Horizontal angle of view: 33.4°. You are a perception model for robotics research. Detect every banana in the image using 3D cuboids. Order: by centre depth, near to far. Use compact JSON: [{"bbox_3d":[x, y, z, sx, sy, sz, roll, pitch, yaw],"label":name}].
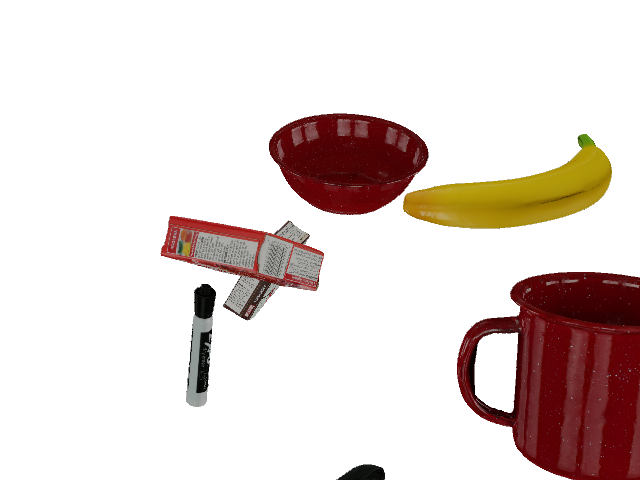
[{"bbox_3d":[0.157,-0.037,0.808,0.197,0.037,0.070,-17,27,-31],"label":"banana"}]

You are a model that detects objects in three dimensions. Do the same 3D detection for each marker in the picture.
[{"bbox_3d":[-0.106,0.093,0.943,0.020,0.121,0.020,6,27,-3],"label":"marker"}]

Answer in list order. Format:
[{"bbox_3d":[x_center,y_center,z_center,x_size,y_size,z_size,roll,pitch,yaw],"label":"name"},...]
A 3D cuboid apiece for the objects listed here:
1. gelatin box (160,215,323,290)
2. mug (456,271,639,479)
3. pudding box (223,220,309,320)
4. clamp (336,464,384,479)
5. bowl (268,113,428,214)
[{"bbox_3d":[-0.049,0.010,0.699,0.073,0.030,0.089,11,-4,26],"label":"gelatin box"},{"bbox_3d":[0.125,0.066,0.523,0.117,0.081,0.093,1,14,-1],"label":"mug"},{"bbox_3d":[-0.063,0.035,1.281,0.039,0.090,0.113,33,27,3],"label":"pudding box"},{"bbox_3d":[-0.042,0.199,0.633,0.210,0.036,0.164,-5,28,1],"label":"clamp"},{"bbox_3d":[0.027,-0.072,1.089,0.162,0.055,0.162,2,31,-2],"label":"bowl"}]
